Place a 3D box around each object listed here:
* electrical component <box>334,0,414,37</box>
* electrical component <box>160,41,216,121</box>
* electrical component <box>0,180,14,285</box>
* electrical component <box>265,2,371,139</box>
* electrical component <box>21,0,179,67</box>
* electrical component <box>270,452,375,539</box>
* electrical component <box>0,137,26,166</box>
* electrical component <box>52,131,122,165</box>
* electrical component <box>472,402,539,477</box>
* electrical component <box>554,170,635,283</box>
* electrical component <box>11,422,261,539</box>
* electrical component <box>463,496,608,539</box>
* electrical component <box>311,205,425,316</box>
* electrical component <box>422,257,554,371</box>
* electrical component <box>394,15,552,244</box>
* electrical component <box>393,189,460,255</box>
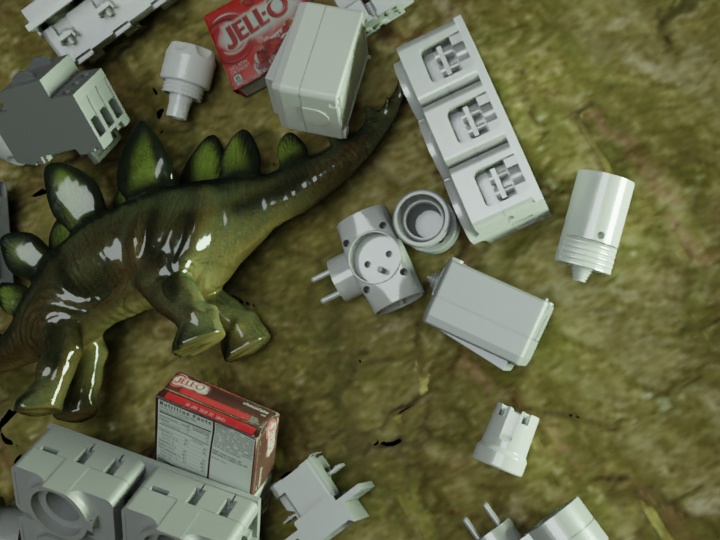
[{"bbox_3d":[0.002,-0.224,0.871,0.066,0.048,0.055,-31,86,9],"label":"electrical component"},{"bbox_3d":[-0.147,-0.157,0.902,0.043,0.043,0.062,14,89,15],"label":"electrical component"},{"bbox_3d":[-0.353,-0.023,0.903,0.056,0.109,0.108,-12,81,37],"label":"electrical component"},{"bbox_3d":[-0.030,-0.159,0.827,0.061,0.061,0.096,12,69,9],"label":"electrical component"},{"bbox_3d":[-0.215,-0.229,0.914,0.121,0.078,0.063,-33,100,9],"label":"electrical component"},{"bbox_3d":[-0.033,0.181,0.841,0.081,0.042,0.063,-39,74,7],"label":"electrical component"},{"bbox_3d":[-0.311,-0.120,0.939,0.062,0.043,0.043,26,91,17],"label":"electrical component"},{"bbox_3d":[-0.246,-0.129,0.910,0.064,0.042,0.081,-17,118,33],"label":"electrical component"},{"bbox_3d":[0.111,0.127,0.812,0.040,0.040,0.046,21,84,15],"label":"electrical component"},{"bbox_3d":[0.175,-0.031,0.809,0.043,0.043,0.081,15,89,15],"label":"electrical component"},{"bbox_3d":[-0.176,0.204,0.838,0.186,0.060,0.105,16,126,15],"label":"electrical component"},{"bbox_3d":[0.106,0.209,0.798,0.138,0.052,0.073,-38,77,8],"label":"electrical component"},{"bbox_3d":[0.000,0.000,0.849,0.079,0.044,0.077,-26,79,10],"label":"electrical component"},{"bbox_3d":[0.090,0.033,0.814,0.096,0.062,0.061,25,91,15],"label":"electrical component"},{"bbox_3d":[0.084,-0.101,0.814,0.062,0.089,0.150,-24,79,11],"label":"electrical component"},{"bbox_3d":[0.052,-0.036,0.834,0.045,0.055,0.045,-1,84,14],"label":"electrical component"}]
